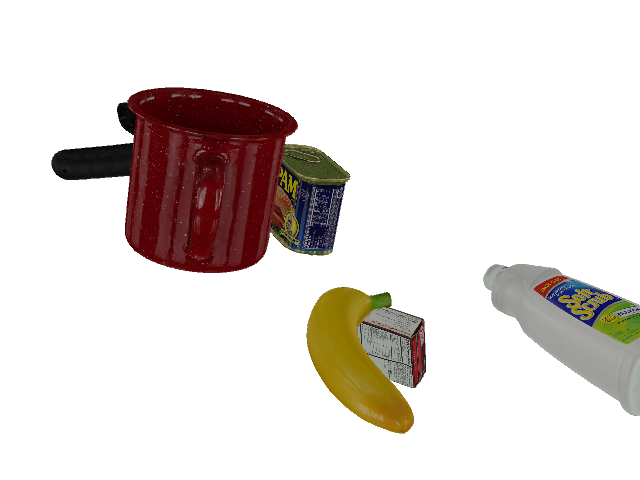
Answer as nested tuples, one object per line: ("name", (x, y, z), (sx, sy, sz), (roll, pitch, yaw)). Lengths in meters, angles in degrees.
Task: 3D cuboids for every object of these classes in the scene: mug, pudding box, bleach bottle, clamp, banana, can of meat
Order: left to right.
("clamp", (-0.129, -0.069, 0.871), (0.172, 0.039, 0.120), (14, 40, 26))
("mug", (-0.063, -0.029, 0.583), (0.093, 0.081, 0.117), (6, 21, -12))
("can of meat", (-0.018, -0.042, 1.083), (0.057, 0.084, 0.102), (-1, 24, -26))
("banana", (0.025, 0.077, 0.775), (0.069, 0.037, 0.198), (-3, 24, 1))
("pudding box", (0.067, 0.116, 1.249), (0.114, 0.090, 0.039), (16, 46, 24))
("bleach bottle", (0.244, 0.079, 1.040), (0.102, 0.068, 0.251), (-17, 26, -27))
